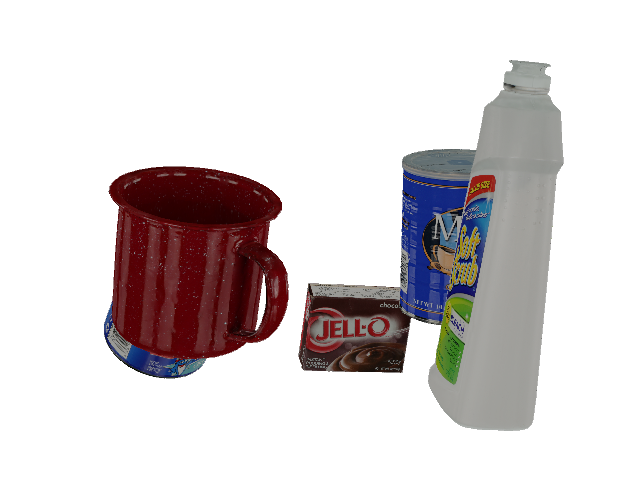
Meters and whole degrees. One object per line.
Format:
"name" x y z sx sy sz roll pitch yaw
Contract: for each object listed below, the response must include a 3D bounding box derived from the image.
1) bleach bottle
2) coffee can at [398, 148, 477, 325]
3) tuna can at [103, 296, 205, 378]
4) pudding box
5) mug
"bleach bottle" 0.128 0.000 0.751 0.068 0.251 0.102 3 14 -7
"coffee can" 0.124 -0.005 0.972 0.103 0.140 0.103 0 16 0
"tuna can" -0.123 0.067 0.827 0.086 0.034 0.086 18 31 -12
"pudding box" 0.037 0.094 1.142 0.113 0.090 0.039 2 26 -11
"mug" -0.063 0.016 0.582 0.117 0.081 0.093 23 26 34
